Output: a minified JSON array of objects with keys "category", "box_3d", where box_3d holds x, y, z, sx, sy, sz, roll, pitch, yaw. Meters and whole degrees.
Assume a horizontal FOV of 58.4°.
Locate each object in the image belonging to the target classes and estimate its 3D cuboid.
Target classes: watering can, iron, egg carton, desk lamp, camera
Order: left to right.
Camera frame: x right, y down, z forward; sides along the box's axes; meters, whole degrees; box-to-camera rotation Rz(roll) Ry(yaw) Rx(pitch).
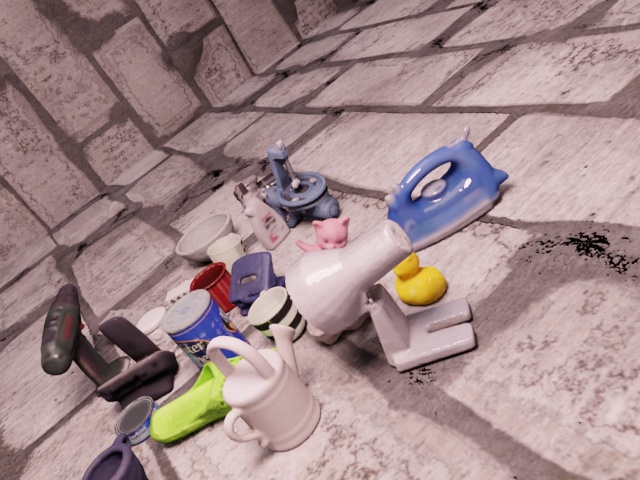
[{"category":"watering can","box_3d":[-0.087,0.199,0.824,0.100,0.194,0.173,-21,30,23]},{"category":"camera","box_3d":[-0.151,-0.128,1.529,0.137,0.101,0.142,-36,27,-5]},{"category":"egg carton","box_3d":[0.042,0.107,0.974,0.150,0.069,0.107,-32,27,2]},{"category":"desk lamp","box_3d":[0.084,0.079,0.814,0.203,0.214,0.118,-23,29,19]},{"category":"iron","box_3d":[0.201,-0.087,1.039,0.258,0.142,0.118,-35,27,-3]}]

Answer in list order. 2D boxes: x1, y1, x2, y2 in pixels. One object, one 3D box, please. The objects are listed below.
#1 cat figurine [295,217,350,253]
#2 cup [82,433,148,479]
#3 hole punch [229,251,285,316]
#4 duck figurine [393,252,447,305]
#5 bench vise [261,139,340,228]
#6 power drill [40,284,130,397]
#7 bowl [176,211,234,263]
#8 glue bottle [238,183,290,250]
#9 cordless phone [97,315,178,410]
[{"category":"cat figurine","box_3d":[0.010,0.004,1.122,0.127,0.118,0.067,-16,32,31]},{"category":"cup","box_3d":[-0.300,0.369,0.885,0.091,0.095,0.117,-26,28,15]},{"category":"hole punch","box_3d":[-0.132,0.088,1.168,0.108,0.091,0.101,-18,31,27]},{"category":"duck figurine","box_3d":[0.150,0.052,0.928,0.077,0.086,0.104,-42,28,-16]},{"category":"bench vise","box_3d":[-0.081,-0.122,1.313,0.206,0.220,0.121,-15,33,32]},{"category":"power drill","box_3d":[-0.502,0.223,1.215,0.075,0.209,0.229,-30,27,7]},{"category":"bowl","box_3d":[-0.284,0.005,1.484,0.167,0.075,0.167,-25,28,15]},{"category":"glue bottle","box_3d":[-0.140,-0.062,1.330,0.037,0.173,0.078,0,42,47]},{"category":"cordless phone","box_3d":[-0.376,0.229,1.095,0.147,0.185,0.094,-33,27,0]}]
